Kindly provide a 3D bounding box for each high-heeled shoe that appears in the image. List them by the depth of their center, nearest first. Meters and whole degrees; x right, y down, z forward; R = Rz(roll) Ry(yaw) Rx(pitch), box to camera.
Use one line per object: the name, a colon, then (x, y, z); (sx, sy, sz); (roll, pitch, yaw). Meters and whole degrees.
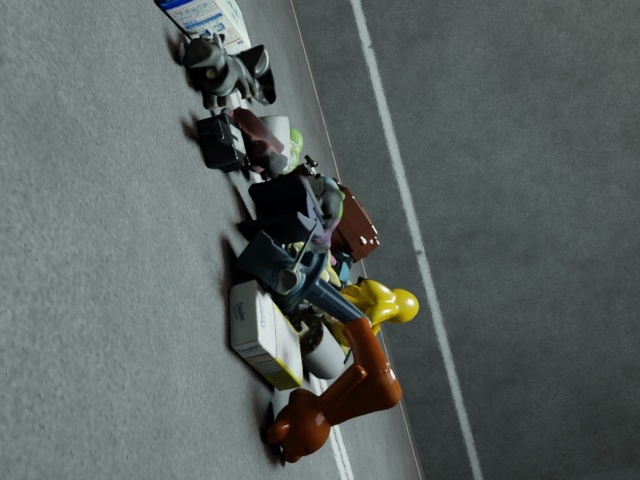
high-heeled shoe: (-0.118, -0.298, 1.039); (0.145, 0.086, 0.249); (62, 4, -31)

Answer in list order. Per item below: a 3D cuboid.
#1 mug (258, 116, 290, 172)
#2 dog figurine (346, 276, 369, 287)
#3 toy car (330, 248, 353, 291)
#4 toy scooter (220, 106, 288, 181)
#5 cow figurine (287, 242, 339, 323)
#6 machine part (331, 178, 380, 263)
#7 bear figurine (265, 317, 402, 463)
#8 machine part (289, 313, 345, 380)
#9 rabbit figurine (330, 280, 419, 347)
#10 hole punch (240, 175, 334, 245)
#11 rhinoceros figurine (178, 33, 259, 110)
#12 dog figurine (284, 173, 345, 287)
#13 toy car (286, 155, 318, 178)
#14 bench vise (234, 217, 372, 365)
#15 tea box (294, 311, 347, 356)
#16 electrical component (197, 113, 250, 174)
mug: (-0.101, -0.181, 1.034); (0.109, 0.081, 0.107); (-19, 101, -61)
dog figurine: (0.068, 0.166, 1.223); (0.190, 0.121, 0.172); (98, 12, -86)
toy car: (0.012, 0.094, 1.215); (0.162, 0.109, 0.102); (-81, -179, -52)
toy scooter: (-0.114, -0.165, 0.907); (0.135, 0.075, 0.184); (45, 0, -10)
cow figurine: (-0.021, 0.083, 0.962); (0.167, 0.068, 0.098); (50, -15, 7)
machine part: (0.045, -0.046, 1.309); (0.201, 0.087, 0.201); (56, -13, -8)
bear figurine: (0.013, 0.221, 0.767); (0.120, 0.196, 0.132); (61, 4, -43)
machine part: (-0.007, 0.198, 0.981); (0.243, 0.079, 0.079); (60, 18, -56)
rabbit figurine: (0.103, 0.129, 1.039); (0.162, 0.173, 0.122); (65, 18, -65)
hole punch: (-0.059, -0.030, 0.878); (0.092, 0.142, 0.115); (-84, 154, -42)
rhinoceros figurine: (-0.154, -0.264, 0.833); (0.190, 0.073, 0.112); (-55, 131, -79)
dog figurine: (-0.002, -0.003, 1.057); (0.219, 0.191, 0.109); (48, 18, -38)
toy car: (-0.052, -0.148, 1.236); (0.053, 0.089, 0.202); (39, 16, -9)
bench vise: (-0.012, 0.074, 0.817); (0.240, 0.129, 0.224); (37, -14, -10)
tea box: (0.001, 0.170, 1.109); (0.169, 0.068, 0.098); (63, 15, -49)
electrical component: (-0.143, -0.141, 0.777); (0.119, 0.048, 0.074); (-24, 99, -80)
